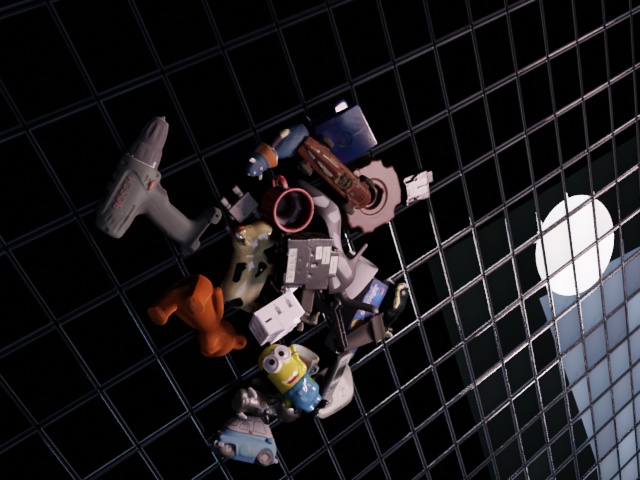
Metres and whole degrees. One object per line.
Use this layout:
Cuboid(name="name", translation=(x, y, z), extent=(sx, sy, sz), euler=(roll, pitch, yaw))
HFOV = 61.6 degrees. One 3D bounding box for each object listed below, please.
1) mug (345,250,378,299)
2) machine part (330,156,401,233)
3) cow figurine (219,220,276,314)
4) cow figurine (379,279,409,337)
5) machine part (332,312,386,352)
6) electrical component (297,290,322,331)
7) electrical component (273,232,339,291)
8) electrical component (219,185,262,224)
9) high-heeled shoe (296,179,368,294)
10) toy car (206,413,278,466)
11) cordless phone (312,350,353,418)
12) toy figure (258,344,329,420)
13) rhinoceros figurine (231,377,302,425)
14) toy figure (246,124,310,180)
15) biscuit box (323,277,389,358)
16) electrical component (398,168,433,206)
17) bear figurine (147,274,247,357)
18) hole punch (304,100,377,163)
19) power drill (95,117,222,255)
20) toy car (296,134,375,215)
Cuboid(name="mug", translation=(0.065, 0.084, 1.260), extent=(0.109, 0.081, 0.107), euler=(29, 96, -10))
Cuboid(name="machine part", translation=(0.109, -0.103, 1.242), extent=(0.179, 0.056, 0.179), euler=(-10, 110, -30))
Cuboid(name="cow figurine", translation=(-0.153, 0.048, 1.114), extent=(0.127, 0.086, 0.194), euler=(20, 98, -35))
Cuboid(name="cow figurine", translation=(0.168, 0.182, 1.328), extent=(0.068, 0.098, 0.167), euler=(22, 91, -6))
Cuboid(name="machine part", translation=(0.096, 0.225, 1.264), extent=(0.139, 0.039, 0.084), euler=(-19, 116, -25))
Cuboid(name="electrical component", translation=(-0.024, 0.145, 1.191), extent=(0.045, 0.078, 0.102), euler=(12, 56, -6))
Cuboid(name="electrical component", translation=(-0.025, 0.044, 1.105), extent=(0.134, 0.058, 0.114), euler=(2, 105, -29))
Cuboid(name="electrical component", translation=(-0.162, -0.066, 1.109), extent=(0.063, 0.021, 0.094), euler=(-47, 123, -11))
Cuboid(name="high-heeled shoe", translation=(-0.002, -0.004, 1.176), extent=(0.248, 0.086, 0.145), euler=(45, 81, -11))
Cuboid(name="toy car", translation=(-0.169, 0.446, 1.218), extent=(0.161, 0.109, 0.103), euler=(24, 67, -23))
Cuboid(name="cordless phone", translation=(0.042, 0.313, 1.253), extent=(0.146, 0.089, 0.184), euler=(-11, 134, -49))
Cuboid(name="toy figure", translation=(-0.064, 0.308, 1.173), extent=(0.180, 0.089, 0.082), euler=(49, 44, 0))
Cuboid(name="rhinoceros figurine", translation=(-0.124, 0.370, 1.207), extent=(0.190, 0.112, 0.073), euler=(30, 91, -42))
Cuboid(name="toy figure", translation=(-0.091, -0.180, 1.099), extent=(0.154, 0.058, 0.064), euler=(-34, 113, -13))
Cuboid(name="biscuit box", translation=(0.088, 0.182, 1.308), extent=(0.059, 0.063, 0.202), euler=(28, 90, -34))
Cuboid(name="electrical component", translation=(0.240, -0.135, 1.317), extent=(0.119, 0.048, 0.074), euler=(-18, 113, -24))
Cuboid(name="bear figurine", translation=(-0.237, 0.173, 1.076), extent=(0.120, 0.132, 0.195), euler=(-13, 112, 14))
Cuboid(name="hole punch", translation=(0.048, -0.227, 1.152), extent=(0.116, 0.092, 0.142), euler=(-40, 124, -11))
Cuboid(name="power drill", translation=(-0.286, -0.082, 0.996), extent=(0.207, 0.086, 0.232), euler=(38, 85, -37))
Cuboid(name="toy car", translation=(0.035, -0.136, 1.127), extent=(0.089, 0.053, 0.202), euler=(-49, 119, -2))
